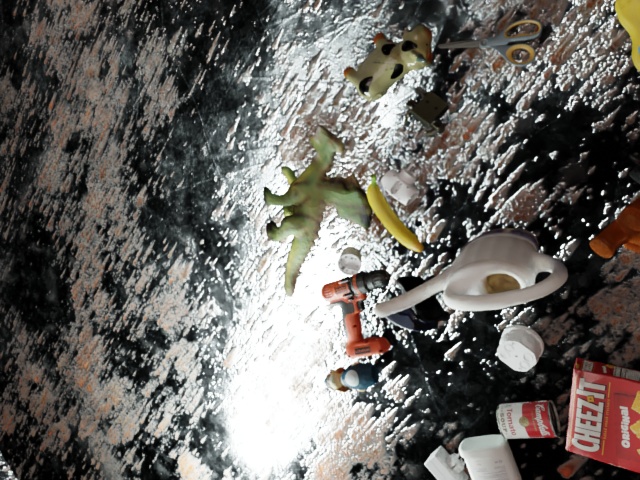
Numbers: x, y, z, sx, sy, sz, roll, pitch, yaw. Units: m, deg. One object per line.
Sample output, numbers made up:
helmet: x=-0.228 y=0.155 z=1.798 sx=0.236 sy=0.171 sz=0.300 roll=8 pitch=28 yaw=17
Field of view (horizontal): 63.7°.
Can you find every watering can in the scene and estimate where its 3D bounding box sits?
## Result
watering can: x=0.284 y=0.069 z=0.979 sx=0.345 sy=0.228 sz=0.103 roll=-11 pitch=108 yaw=31

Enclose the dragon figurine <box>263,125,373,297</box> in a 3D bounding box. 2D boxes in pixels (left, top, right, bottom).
dragon figurine: x=0.004 y=-0.061 z=1.212 sx=0.242 sy=0.123 sz=0.406 roll=-2 pitch=102 yaw=23
